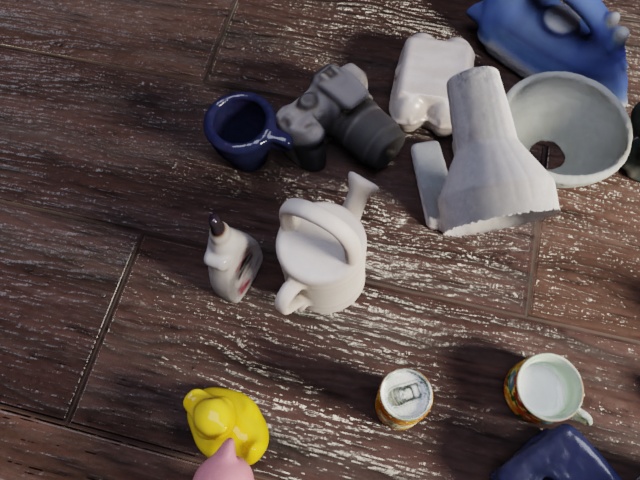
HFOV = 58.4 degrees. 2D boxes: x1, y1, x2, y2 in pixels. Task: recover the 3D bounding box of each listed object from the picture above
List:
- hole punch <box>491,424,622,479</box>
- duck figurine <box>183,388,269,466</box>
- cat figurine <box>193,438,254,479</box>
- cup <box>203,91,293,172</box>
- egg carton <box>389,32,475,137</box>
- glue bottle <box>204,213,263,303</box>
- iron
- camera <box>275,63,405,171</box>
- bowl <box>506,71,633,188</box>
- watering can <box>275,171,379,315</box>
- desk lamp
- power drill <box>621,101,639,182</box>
[{"bbox_3d":[0.242,0.256,0.577,0.101,0.091,0.108,-34,70,-11],"label":"hole punch"},{"bbox_3d":[-0.105,0.198,0.618,0.104,0.086,0.077,36,73,16],"label":"duck figurine"},{"bbox_3d":[-0.107,0.267,0.572,0.067,0.118,0.128,33,72,15],"label":"cat figurine"},{"bbox_3d":[-0.086,-0.128,0.749,0.117,0.095,0.092,20,69,11],"label":"cup"},{"bbox_3d":[0.154,-0.216,0.791,0.107,0.069,0.150,9,68,6],"label":"egg carton"},{"bbox_3d":[-0.104,0.013,0.649,0.037,0.173,0.078,20,69,11],"label":"glue bottle"},{"bbox_3d":[0.333,-0.294,0.777,0.258,0.141,0.119,42,75,17],"label":"iron"},{"bbox_3d":[0.033,-0.152,0.751,0.143,0.101,0.136,-42,71,-14],"label":"camera"},{"bbox_3d":[0.307,-0.131,0.746,0.167,0.075,0.167,-1,67,2],"label":"bowl"},{"bbox_3d":[0.004,0.001,0.638,0.101,0.194,0.173,10,68,7],"label":"watering can"},{"bbox_3d":[0.174,-0.079,0.654,0.118,0.213,0.203,-9,67,-1],"label":"desk lamp"},{"bbox_3d":[0.457,-0.154,0.676,0.230,0.208,0.075,-25,68,-8],"label":"power drill"}]
